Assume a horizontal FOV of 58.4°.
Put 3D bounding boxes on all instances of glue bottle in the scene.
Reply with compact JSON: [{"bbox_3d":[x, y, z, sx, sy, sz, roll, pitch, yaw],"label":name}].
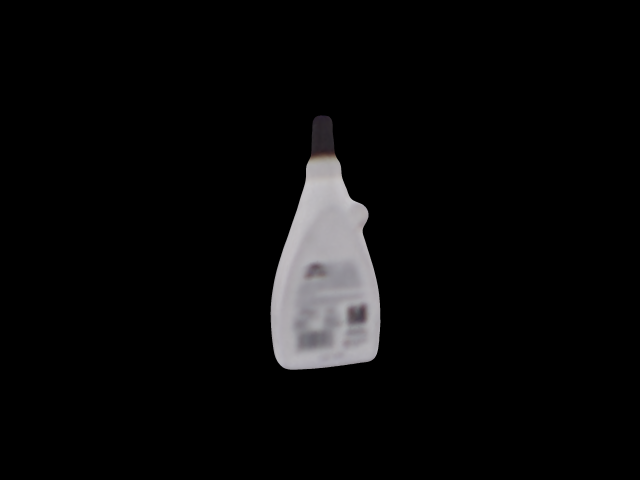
[{"bbox_3d":[0.004,0.001,0.400,0.078,0.173,0.037,-3,10,-15],"label":"glue bottle"}]
